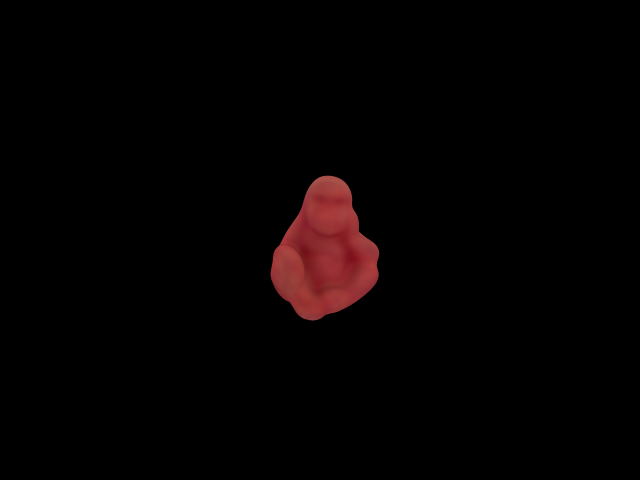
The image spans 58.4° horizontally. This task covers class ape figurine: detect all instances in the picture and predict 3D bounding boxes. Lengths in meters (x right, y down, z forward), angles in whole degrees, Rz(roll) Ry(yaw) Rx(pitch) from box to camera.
[{"bbox_3d":[0.004,0.001,0.400,0.078,0.092,0.076,-1,9,-7],"label":"ape figurine"}]
